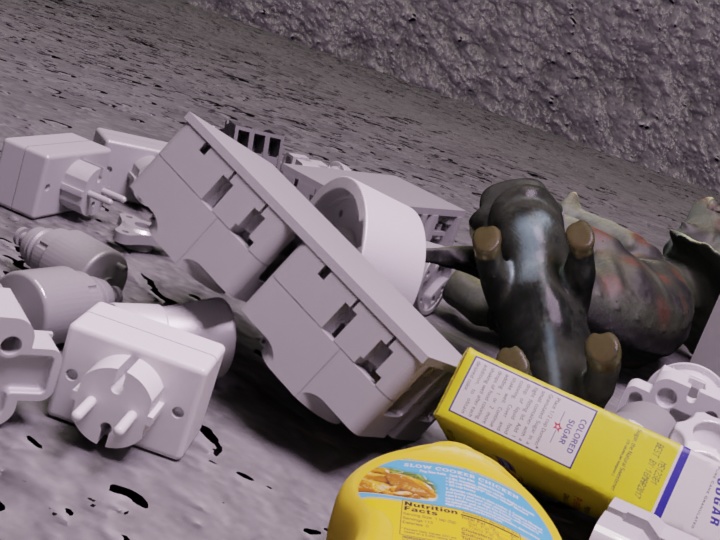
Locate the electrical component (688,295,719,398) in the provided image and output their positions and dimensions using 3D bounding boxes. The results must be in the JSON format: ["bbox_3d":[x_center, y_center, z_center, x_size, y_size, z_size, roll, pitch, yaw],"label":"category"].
[{"bbox_3d":[0.285,0.087,0.721,0.060,0.105,0.186,18,15,-5],"label":"electrical component"}]

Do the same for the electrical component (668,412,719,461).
[{"bbox_3d":[0.188,0.113,0.593,0.043,0.062,0.043,2,35,-2],"label":"electrical component"}]

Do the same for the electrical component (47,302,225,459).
[{"bbox_3d":[-0.105,0.055,0.482,0.066,0.047,0.076,19,15,1],"label":"electrical component"}]

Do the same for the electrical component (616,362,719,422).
[{"bbox_3d":[0.213,0.093,0.706,0.078,0.058,0.057,24,19,16],"label":"electrical component"}]

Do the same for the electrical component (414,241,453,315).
[{"bbox_3d":[0.039,0.001,0.829,0.047,0.055,0.055,22,15,25],"label":"electrical component"}]

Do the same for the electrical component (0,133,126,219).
[{"bbox_3d":[-0.205,-0.062,0.773,0.076,0.047,0.083,23,16,13],"label":"electrical component"}]

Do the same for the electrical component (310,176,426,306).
[{"bbox_3d":[0.000,0.000,0.694,0.060,0.108,0.108,18,14,-28],"label":"electrical component"}]

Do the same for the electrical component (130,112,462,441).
[{"bbox_3d":[-0.031,0.009,0.583,0.186,0.060,0.105,46,7,21],"label":"electrical component"}]

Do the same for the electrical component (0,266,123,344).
[{"bbox_3d":[-0.156,0.018,0.565,0.040,0.040,0.078,26,17,25],"label":"electrical component"}]

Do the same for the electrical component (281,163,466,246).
[{"bbox_3d":[0.005,-0.042,0.922,0.089,0.061,0.150,30,19,37],"label":"electrical component"}]

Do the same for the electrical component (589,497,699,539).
[{"bbox_3d":[0.122,0.136,0.453,0.057,0.058,0.078,22,15,22],"label":"electrical component"}]

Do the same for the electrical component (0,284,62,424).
[{"bbox_3d":[-0.177,0.030,0.467,0.078,0.058,0.057,7,22,-36],"label":"electrical component"}]

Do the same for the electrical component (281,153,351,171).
[{"bbox_3d":[-0.041,-0.074,0.991,0.057,0.058,0.078,6,19,-30],"label":"electrical component"}]

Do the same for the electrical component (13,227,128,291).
[{"bbox_3d":[-0.171,-0.005,0.625,0.078,0.040,0.040,26,17,26],"label":"electrical component"}]

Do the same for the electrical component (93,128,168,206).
[{"bbox_3d":[-0.167,-0.073,0.855,0.083,0.047,0.076,10,18,-31],"label":"electrical component"}]

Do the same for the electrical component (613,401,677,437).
[{"bbox_3d":[0.159,0.104,0.630,0.045,0.045,0.055,27,17,26],"label":"electrical component"}]

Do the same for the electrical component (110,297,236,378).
[{"bbox_3d":[-0.104,0.035,0.567,0.065,0.044,0.044,3,21,-32],"label":"electrical component"}]
